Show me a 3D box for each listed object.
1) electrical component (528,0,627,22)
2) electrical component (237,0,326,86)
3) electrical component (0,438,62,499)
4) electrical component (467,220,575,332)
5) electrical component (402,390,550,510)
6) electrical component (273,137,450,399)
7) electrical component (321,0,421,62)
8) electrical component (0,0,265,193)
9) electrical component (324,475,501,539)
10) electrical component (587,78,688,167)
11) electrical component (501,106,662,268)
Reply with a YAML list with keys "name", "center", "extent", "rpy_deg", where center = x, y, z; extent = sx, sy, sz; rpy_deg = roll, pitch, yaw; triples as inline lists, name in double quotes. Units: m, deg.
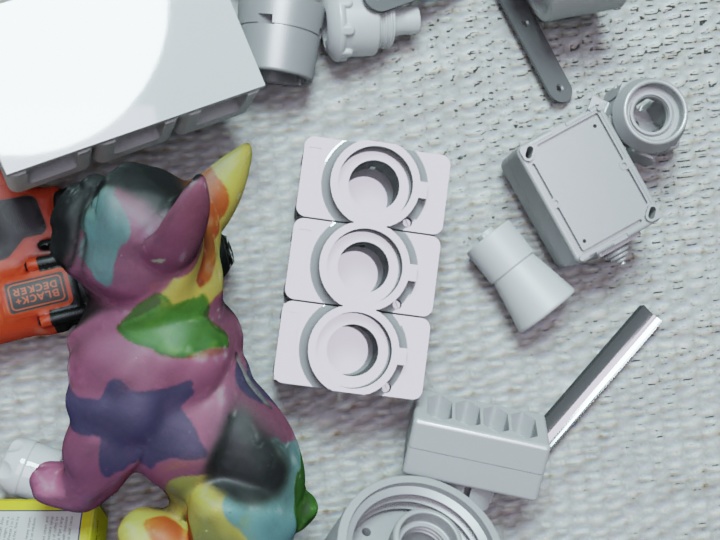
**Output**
- name: "electrical component"
  center: [0.121, -0.208, 0.673]
  extent: [0.060, 0.108, 0.108]
  rpy_deg: [-17, 87, 0]
- name: "electrical component"
  center: [-0.052, -0.144, 0.678]
  extent: [0.055, 0.055, 0.047]
  rpy_deg: [7, 89, -4]
- name: "electrical component"
  center: [-0.186, 0.126, 0.654]
  extent: [0.061, 0.035, 0.035]
  rpy_deg: [20, 84, -5]
- name: "electrical component"
  center: [0.100, 0.001, 0.686]
  extent: [0.044, 0.044, 0.065]
  rpy_deg: [-38, 85, -7]
- name: "electrical component"
  center: [0.068, 0.125, 0.669]
  extent: [0.083, 0.047, 0.075]
  rpy_deg: [12, 108, 2]
- name: "electrical component"
  center: [0.000, 0.000, 0.667]
  extent: [0.089, 0.062, 0.150]
  rpy_deg: [8, 85, -5]
- name: "electrical component"
  center: [0.007, -0.159, 0.689]
  extent: [0.062, 0.048, 0.048]
  rpy_deg: [-5, 86, -12]
- name: "electrical component"
  center: [-0.144, -0.113, 0.613]
  extent: [0.150, 0.062, 0.089]
  rpy_deg: [-22, 90, -17]
- name: "electrical component"
  center: [0.031, 0.169, 0.614]
  extent: [0.108, 0.060, 0.108]
  rpy_deg: [9, 46, -10]
- name: "electrical component"
  center: [0.181, -0.096, 0.693]
  extent: [0.066, 0.055, 0.048]
  rpy_deg: [22, 84, -3]
- name: "electrical component"
  center: [0.141, -0.045, 0.682]
  extent: [0.062, 0.061, 0.096]
  rpy_deg: [-29, 88, -7]
